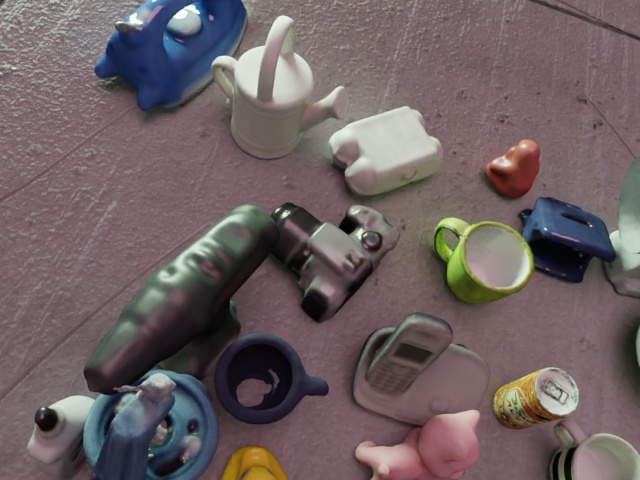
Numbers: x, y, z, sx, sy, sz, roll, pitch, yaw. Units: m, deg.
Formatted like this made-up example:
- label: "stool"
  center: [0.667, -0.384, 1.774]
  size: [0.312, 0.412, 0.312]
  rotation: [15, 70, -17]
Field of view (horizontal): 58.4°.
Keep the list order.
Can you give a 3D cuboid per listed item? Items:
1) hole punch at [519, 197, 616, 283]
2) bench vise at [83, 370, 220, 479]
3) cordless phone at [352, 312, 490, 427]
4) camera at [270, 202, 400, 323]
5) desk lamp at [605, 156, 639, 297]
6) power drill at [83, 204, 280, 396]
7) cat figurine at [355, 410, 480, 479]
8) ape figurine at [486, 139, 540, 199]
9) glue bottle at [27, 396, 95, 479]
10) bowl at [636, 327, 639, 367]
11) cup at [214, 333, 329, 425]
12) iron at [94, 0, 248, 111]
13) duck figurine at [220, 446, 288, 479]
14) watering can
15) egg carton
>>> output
- label: "hole punch"
  center: [0.335, -0.011, 0.778]
  size: [0.108, 0.091, 0.101]
  rotation: [20, 63, -2]
- label: "bench vise"
  center: [-0.159, 0.202, 0.501]
  size: [0.121, 0.219, 0.207]
  rotation: [16, 63, -4]
- label: "cordless phone"
  center: [0.121, 0.136, 0.610]
  size: [0.147, 0.185, 0.094]
  rotation: [15, 63, -4]
- label: "camera"
  center: [0.006, 0.002, 0.697]
  size: [0.136, 0.100, 0.143]
  rotation: [40, 64, 8]
- label: "desk lamp"
  center: [0.459, -0.012, 0.736]
  size: [0.203, 0.213, 0.118]
  rotation: [10, 63, -7]
- label: "power drill"
  center: [-0.129, 0.075, 0.573]
  size: [0.075, 0.208, 0.230]
  rotation: [34, 63, 6]
- label: "cat figurine"
  center: [0.111, 0.226, 0.604]
  size: [0.128, 0.117, 0.067]
  rotation: [-13, 68, -17]
- label: "ape figurine"
  center: [0.282, -0.108, 0.813]
  size: [0.078, 0.092, 0.076]
  rotation: [6, 64, -9]
- label: "glue bottle"
  center: [-0.235, 0.175, 0.524]
  size: [0.037, 0.173, 0.078]
  rotation: [24, 63, 1]
- label: "bowl"
  center: [0.474, 0.154, 0.739]
  size: [0.167, 0.074, 0.167]
  rotation: [5, 64, -10]
- label: "cup"
  center: [-0.054, 0.157, 0.614]
  size: [0.118, 0.095, 0.091]
  rotation: [9, 63, -7]
- label: "iron"
  center: [-0.182, -0.297, 0.777]
  size: [0.118, 0.141, 0.259]
  rotation: [37, 63, 7]
- label: "duck figurine"
  center: [-0.063, 0.257, 0.570]
  size: [0.077, 0.086, 0.104]
  rotation: [-2, 65, -12]
- label: "watering can"
  center: [-0.051, -0.196, 0.726]
  size: [0.173, 0.194, 0.101]
  rotation: [2, 65, -11]
- label: "egg carton"
  center: [0.093, -0.120, 0.791]
  size: [0.150, 0.069, 0.107]
  rotation: [-22, 71, -21]
